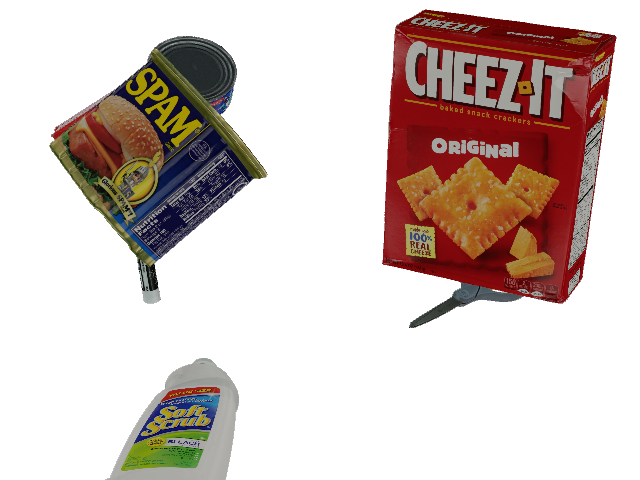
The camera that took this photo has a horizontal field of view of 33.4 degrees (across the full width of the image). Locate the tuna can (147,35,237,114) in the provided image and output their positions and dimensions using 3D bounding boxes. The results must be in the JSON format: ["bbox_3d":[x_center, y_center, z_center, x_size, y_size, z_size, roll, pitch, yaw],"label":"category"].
[{"bbox_3d":[-0.125,-0.155,1.029,0.086,0.086,0.034,0,-34,-13],"label":"tuna can"}]

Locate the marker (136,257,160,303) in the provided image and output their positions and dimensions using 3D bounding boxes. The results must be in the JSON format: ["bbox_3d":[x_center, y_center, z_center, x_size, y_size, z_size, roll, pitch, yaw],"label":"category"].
[{"bbox_3d":[-0.193,0.011,1.169,0.020,0.121,0.020,-5,21,2],"label":"marker"}]

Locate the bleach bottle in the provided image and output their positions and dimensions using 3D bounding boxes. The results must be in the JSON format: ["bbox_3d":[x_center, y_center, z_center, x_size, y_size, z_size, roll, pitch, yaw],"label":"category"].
[{"bbox_3d":[-0.132,0.181,0.991,0.102,0.068,0.251,-1,22,2],"label":"bleach bottle"}]

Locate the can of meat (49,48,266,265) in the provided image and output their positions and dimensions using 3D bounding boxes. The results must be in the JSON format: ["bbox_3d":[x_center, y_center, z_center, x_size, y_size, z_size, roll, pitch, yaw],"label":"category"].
[{"bbox_3d":[-0.094,-0.047,0.601,0.102,0.084,0.057,47,-3,38],"label":"can of meat"}]

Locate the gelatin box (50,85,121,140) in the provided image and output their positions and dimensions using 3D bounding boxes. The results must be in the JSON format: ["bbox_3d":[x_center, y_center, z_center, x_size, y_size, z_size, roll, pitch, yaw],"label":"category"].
[{"bbox_3d":[-0.148,-0.076,0.814,0.089,0.073,0.030,-32,17,3],"label":"gelatin box"}]

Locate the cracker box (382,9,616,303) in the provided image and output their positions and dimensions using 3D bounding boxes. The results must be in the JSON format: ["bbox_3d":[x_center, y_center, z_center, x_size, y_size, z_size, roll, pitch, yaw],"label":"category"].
[{"bbox_3d":[0.140,-0.068,0.874,0.164,0.214,0.072,13,28,24],"label":"cracker box"}]

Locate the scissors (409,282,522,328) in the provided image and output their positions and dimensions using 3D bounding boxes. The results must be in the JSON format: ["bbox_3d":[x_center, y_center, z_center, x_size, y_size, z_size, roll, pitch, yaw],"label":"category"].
[{"bbox_3d":[0.156,0.053,1.231,0.201,0.016,0.096,-10,39,-33],"label":"scissors"}]
